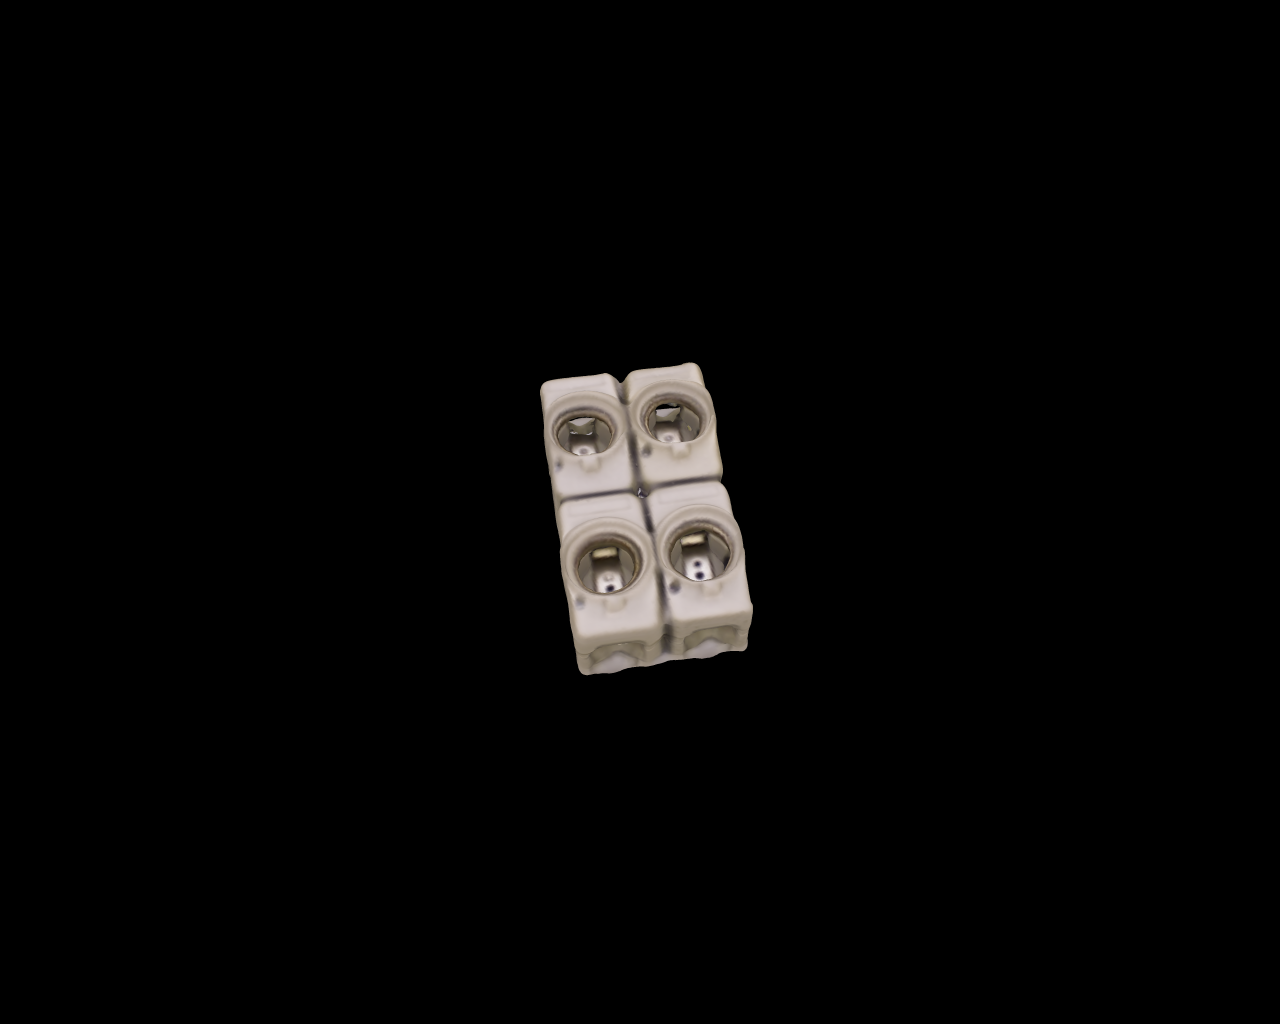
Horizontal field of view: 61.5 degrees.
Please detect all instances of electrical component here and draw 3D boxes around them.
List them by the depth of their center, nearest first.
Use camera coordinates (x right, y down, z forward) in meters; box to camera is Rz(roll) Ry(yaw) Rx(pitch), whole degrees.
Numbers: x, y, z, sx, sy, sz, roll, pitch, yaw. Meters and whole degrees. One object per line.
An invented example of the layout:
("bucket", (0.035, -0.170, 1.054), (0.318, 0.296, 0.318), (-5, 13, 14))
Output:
("electrical component", (0.001, -0.003, 0.650), (0.105, 0.186, 0.060), (-7, -32, -5))
